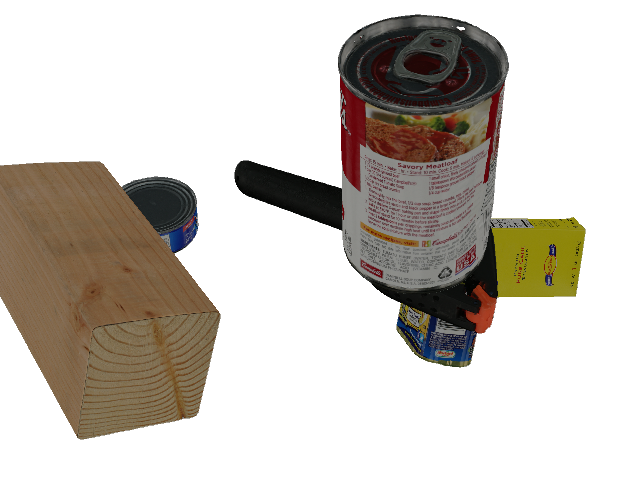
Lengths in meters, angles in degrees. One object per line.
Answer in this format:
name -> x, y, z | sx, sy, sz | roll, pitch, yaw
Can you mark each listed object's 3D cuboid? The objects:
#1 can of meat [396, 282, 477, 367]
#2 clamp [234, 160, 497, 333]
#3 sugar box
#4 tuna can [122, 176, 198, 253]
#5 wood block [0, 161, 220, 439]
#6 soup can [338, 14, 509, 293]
can of meat -> 0.109, 0.057, 0.961 | 0.057, 0.084, 0.102 | 6, 16, -14
clamp -> 0.045, -0.014, 0.739 | 0.164, 0.210, 0.036 | -19, -39, -15
sugar box -> 0.226, 0.021, 1.293 | 0.176, 0.093, 0.048 | -2, 22, -10
tuna can -> -0.161, -0.023, 1.034 | 0.086, 0.034, 0.086 | 0, 42, 0
wood block -> -0.161, 0.032, 0.752 | 0.090, 0.091, 0.206 | -6, 34, -34
soup can -> 0.042, -0.035, 0.458 | 0.068, 0.102, 0.068 | -1, 43, 1
